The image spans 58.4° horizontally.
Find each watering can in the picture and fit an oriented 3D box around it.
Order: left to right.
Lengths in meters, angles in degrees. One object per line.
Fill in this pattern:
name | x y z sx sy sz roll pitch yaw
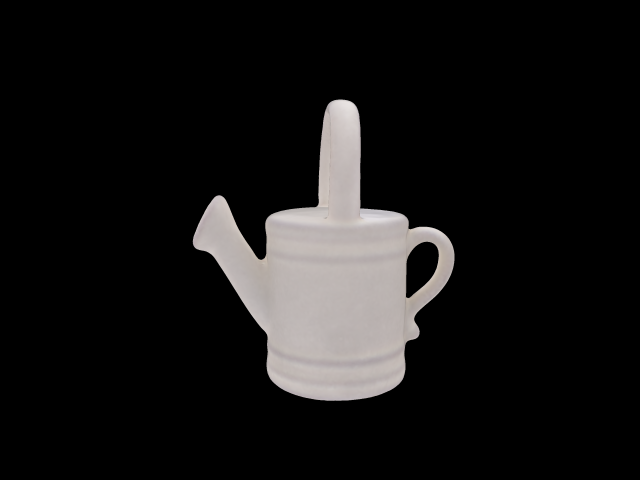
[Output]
watering can | 0.004 0.002 0.398 0.173 0.194 0.100 -4 10 -24
